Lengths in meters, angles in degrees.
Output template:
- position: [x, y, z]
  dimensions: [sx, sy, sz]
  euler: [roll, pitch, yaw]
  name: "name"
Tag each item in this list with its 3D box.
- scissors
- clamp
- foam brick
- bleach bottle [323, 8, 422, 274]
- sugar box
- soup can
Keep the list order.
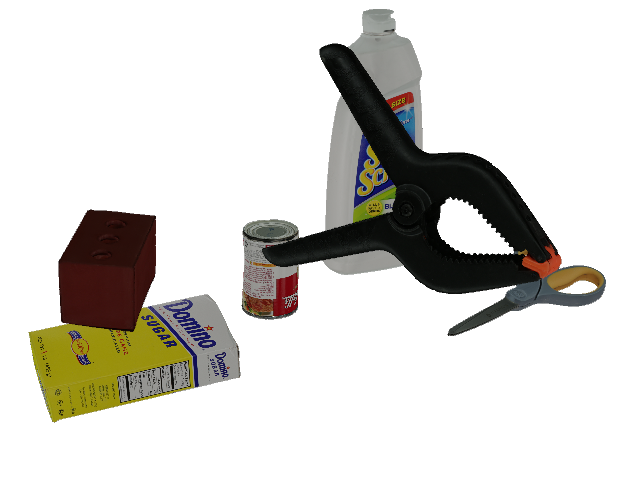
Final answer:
- position: [0.168, 0.040, 0.950]
  dimensions: [0.201, 0.016, 0.096]
  euler: [-8, 36, -31]
  name: "scissors"
- position: [0.062, -0.033, 0.711]
  dimensions: [0.210, 0.165, 0.036]
  euler: [19, 19, 26]
  name: "clamp"
- position: [-0.149, 0.020, 0.752]
  dimensions: [0.053, 0.051, 0.078]
  euler: [6, 29, 0]
  name: "foam brick"
- position: [0.049, -0.096, 1.039]
  dimensions: [0.102, 0.251, 0.068]
  euler: [-9, 24, -17]
  name: "bleach bottle"
- position: [-0.171, 0.105, 0.982]
  dimensions: [0.176, 0.048, 0.093]
  euler: [-14, 35, -17]
  name: "sugar box"
- position: [-0.060, 0.033, 1.266]
  dimensions: [0.068, 0.102, 0.068]
  euler: [1, 22, -1]
  name: "soup can"
